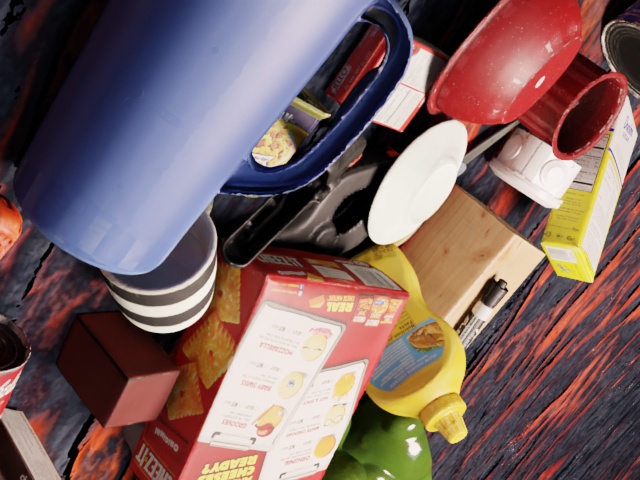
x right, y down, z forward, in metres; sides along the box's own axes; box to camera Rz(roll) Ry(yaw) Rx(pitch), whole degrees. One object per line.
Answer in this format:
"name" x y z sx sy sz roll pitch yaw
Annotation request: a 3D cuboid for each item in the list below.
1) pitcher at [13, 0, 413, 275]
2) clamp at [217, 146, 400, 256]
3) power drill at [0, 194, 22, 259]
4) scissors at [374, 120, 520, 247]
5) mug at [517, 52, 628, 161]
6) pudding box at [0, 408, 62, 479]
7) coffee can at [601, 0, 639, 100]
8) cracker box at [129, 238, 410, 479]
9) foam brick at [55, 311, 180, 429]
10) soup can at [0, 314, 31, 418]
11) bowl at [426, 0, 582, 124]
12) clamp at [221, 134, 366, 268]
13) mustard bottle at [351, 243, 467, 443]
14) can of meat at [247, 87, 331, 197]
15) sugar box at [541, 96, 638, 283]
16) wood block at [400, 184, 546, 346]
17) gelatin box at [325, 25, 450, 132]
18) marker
"pitcher" -0.071 -0.093 0.637 0.144 0.149 0.243 15 119 -48
"clamp" -0.006 0.001 0.910 0.209 0.036 0.164 -38 143 -16
"power drill" -0.284 0.021 0.607 0.184 0.057 0.187 -50 150 1
"scissors" 0.119 -0.052 1.015 0.201 0.016 0.096 -26 145 -27
"mug" 0.227 -0.135 0.981 0.117 0.082 0.093 -16 138 -37
"pudding box" -0.239 0.193 0.796 0.090 0.114 0.039 -52 144 10
"coffee can" 0.358 -0.209 1.027 0.140 0.103 0.103 -38 147 -11
"cracker box" -0.042 0.112 0.871 0.163 0.072 0.214 9 112 -44
"foam brick" -0.155 0.098 0.817 0.052 0.078 0.051 -1 126 -48
"soup can" -0.248 0.105 0.730 0.068 0.069 0.102 0 128 -48
"bowl" 0.163 -0.148 0.875 0.162 0.055 0.162 -42 166 -13
"clamp" -0.013 -0.039 0.801 0.120 0.039 0.171 -40 179 21
"mustard bottle" 0.075 0.099 0.960 0.096 0.192 0.058 -35 148 6
"can of meat" -0.055 -0.082 0.748 0.084 0.057 0.101 -51 147 13
"sugar box" 0.279 -0.055 1.099 0.093 0.048 0.176 47 58 -58
"wood block" 0.113 0.058 1.063 0.206 0.090 0.090 -52 147 9
"gelatin box" 0.055 -0.130 0.843 0.089 0.030 0.073 11 120 -53
"marker" 0.142 0.087 1.023 0.020 0.020 0.121 9 119 -52
